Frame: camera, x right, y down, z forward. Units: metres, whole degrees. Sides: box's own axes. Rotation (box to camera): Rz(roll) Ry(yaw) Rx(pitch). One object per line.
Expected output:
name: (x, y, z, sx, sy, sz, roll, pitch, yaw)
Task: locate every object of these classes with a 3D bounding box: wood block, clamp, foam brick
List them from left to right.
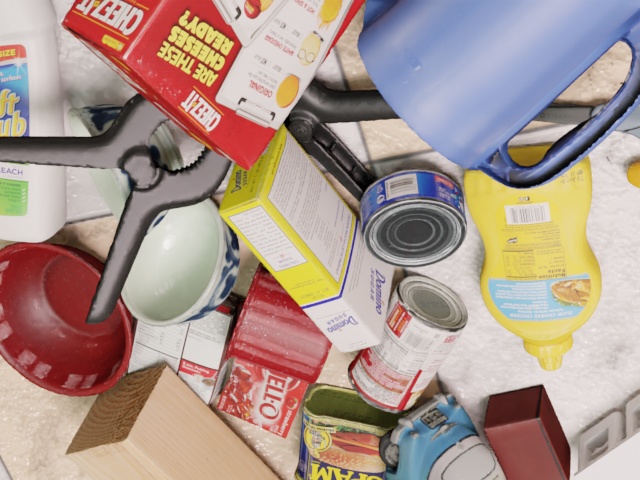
clamp: (-0.135, -0.043, 0.808, 0.210, 0.036, 0.164, -27, 106, -6)
wood block: (-0.126, 0.224, 1.005, 0.090, 0.090, 0.206, -20, 122, 36)
clamp: (-0.007, -0.089, 0.852, 0.171, 0.039, 0.120, 18, 130, 9)
foam brick: (0.184, 0.176, 0.941, 0.051, 0.053, 0.078, -17, 111, 23)

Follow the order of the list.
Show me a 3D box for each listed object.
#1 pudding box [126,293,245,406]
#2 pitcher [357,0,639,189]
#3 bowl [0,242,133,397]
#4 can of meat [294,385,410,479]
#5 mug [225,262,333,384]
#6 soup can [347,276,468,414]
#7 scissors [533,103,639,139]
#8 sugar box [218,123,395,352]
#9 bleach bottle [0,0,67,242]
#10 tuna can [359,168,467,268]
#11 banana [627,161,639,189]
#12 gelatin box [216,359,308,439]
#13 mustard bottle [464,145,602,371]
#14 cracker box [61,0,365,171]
pudding box: (-0.126, 0.090, 0.990, 0.090, 0.039, 0.114, 20, 119, 6)
pitcher: (0.158, -0.160, 0.721, 0.149, 0.145, 0.243, 33, 121, -30)
bowl: (-0.234, 0.064, 0.990, 0.162, 0.055, 0.162, 9, 118, 18)
can of meat: (0.030, 0.188, 0.989, 0.102, 0.057, 0.084, 10, 117, 10)
mug: (-0.025, 0.064, 0.922, 0.081, 0.093, 0.117, 20, 102, -1)
soup can: (0.075, 0.090, 0.915, 0.068, 0.068, 0.102, 27, 121, 0)
scissors: (0.226, -0.108, 0.792, 0.202, 0.016, 0.096, 23, 103, 17)
sugar box: (-0.006, 0.001, 0.849, 0.048, 0.093, 0.176, -16, 128, 28)
bleach bottle: (-0.268, -0.125, 0.900, 0.102, 0.068, 0.251, 9, 117, 10)
tuna can: (0.075, -0.016, 0.858, 0.086, 0.034, 0.086, -1, 139, -1)
banana: (0.329, -0.016, 0.804, 0.198, 0.037, 0.070, 34, 121, -4)
gelatin box: (-0.049, 0.134, 0.996, 0.073, 0.030, 0.089, 23, 122, 3)
mustard bottle: (0.175, 0.022, 0.855, 0.096, 0.058, 0.191, -4, 116, 17)
cracker box: (-0.046, -0.177, 0.698, 0.072, 0.164, 0.213, 31, 85, 32)
